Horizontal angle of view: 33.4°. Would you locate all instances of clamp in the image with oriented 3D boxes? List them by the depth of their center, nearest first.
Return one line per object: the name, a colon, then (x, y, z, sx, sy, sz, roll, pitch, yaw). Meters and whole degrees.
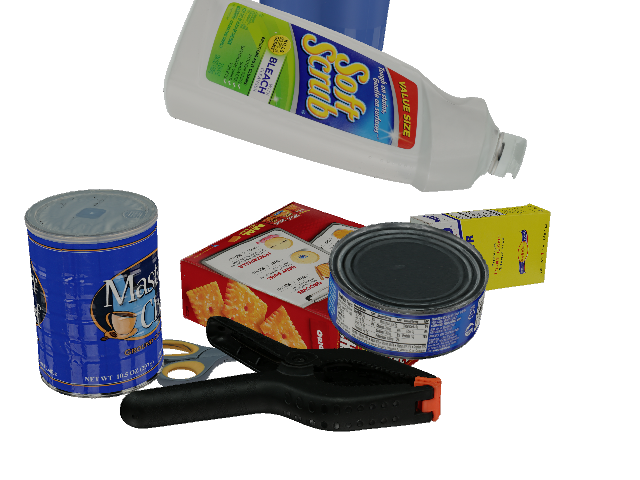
clamp: (-0.018, 0.096, 0.763, 0.210, 0.036, 0.164, 3, 19, 9)

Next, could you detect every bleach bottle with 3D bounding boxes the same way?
bleach bottle: (0.023, -0.100, 0.756, 0.251, 0.102, 0.068, 17, -19, 3)

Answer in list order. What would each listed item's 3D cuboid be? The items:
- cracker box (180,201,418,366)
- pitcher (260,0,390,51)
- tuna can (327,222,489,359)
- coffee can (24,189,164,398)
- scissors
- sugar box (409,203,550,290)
cracker box: (0.005, 0.047, 0.968, 0.214, 0.072, 0.163, 20, 33, 33)
pitcher: (0.015, -0.271, 0.882, 0.145, 0.243, 0.149, 7, 19, 9)
tuna can: (0.046, 0.026, 0.578, 0.086, 0.034, 0.086, 2, 32, -1)
coffee can: (-0.181, 0.041, 0.863, 0.103, 0.140, 0.103, 1, 23, -1)
scissors: (-0.104, 0.136, 1.191, 0.201, 0.016, 0.096, 3, 25, -15)
sugar box: (0.187, 0.012, 1.258, 0.175, 0.093, 0.048, -8, 17, -29)
